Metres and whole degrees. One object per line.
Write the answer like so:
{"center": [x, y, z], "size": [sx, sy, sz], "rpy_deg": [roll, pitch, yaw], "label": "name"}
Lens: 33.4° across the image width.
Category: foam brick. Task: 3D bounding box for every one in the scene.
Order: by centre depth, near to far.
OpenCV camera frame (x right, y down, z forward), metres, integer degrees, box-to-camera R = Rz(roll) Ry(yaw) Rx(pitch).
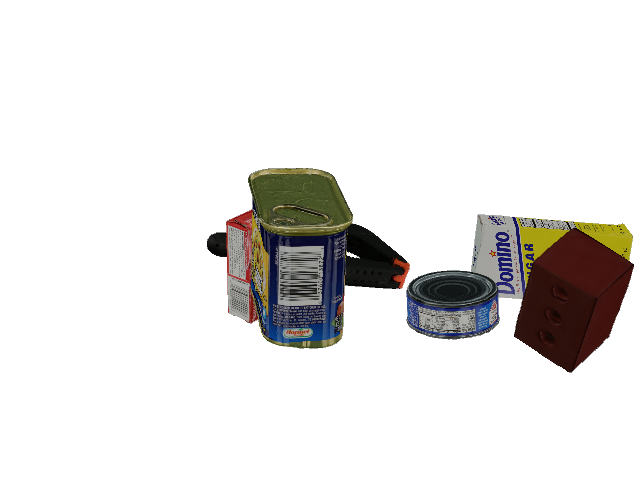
{"center": [0.179, 0.043, 0.757], "size": [0.053, 0.078, 0.051], "rpy_deg": [34, 50, 30], "label": "foam brick"}

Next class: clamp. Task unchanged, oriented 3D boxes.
{"center": [-0.010, 0.005, 1.146], "size": [0.210, 0.036, 0.164], "rpy_deg": [26, 36, 13], "label": "clamp"}

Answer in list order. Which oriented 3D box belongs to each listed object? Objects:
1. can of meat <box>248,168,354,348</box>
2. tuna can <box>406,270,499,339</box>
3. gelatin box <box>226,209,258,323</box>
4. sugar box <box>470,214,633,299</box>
{"center": [-0.015, 0.010, 0.681], "size": [0.057, 0.084, 0.102], "rpy_deg": [-2, 23, -9], "label": "can of meat"}
{"center": [0.122, 0.058, 0.986], "size": [0.086, 0.034, 0.086], "rpy_deg": [-3, 20, 1], "label": "tuna can"}
{"center": [-0.042, 0.014, 0.884], "size": [0.030, 0.089, 0.073], "rpy_deg": [22, 32, 36], "label": "gelatin box"}
{"center": [0.269, 0.024, 1.256], "size": [0.176, 0.093, 0.048], "rpy_deg": [3, 21, -1], "label": "sugar box"}
